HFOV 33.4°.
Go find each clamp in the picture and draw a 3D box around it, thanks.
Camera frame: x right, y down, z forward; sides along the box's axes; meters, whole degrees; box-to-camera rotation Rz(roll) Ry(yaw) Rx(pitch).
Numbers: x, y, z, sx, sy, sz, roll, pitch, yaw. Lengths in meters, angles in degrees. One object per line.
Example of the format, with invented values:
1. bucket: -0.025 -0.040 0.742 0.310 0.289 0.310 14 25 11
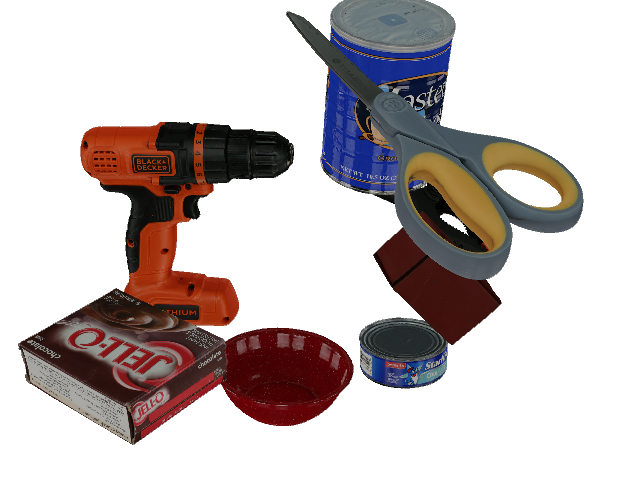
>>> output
1. clamp: 0.116 -0.046 1.205 0.164 0.210 0.036 -15 -37 -27

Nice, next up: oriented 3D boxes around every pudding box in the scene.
1. pudding box: -0.134 0.083 0.726 0.114 0.039 0.089 19 34 34

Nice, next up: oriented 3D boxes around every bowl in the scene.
1. bowl: -0.044 0.163 1.217 0.162 0.055 0.162 2 26 -1

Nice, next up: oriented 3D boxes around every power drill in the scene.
1. power drill: -0.114 -0.016 0.953 0.184 0.188 0.057 2 26 6

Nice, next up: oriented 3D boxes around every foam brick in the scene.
1. foam brick: 0.087 0.028 0.793 0.078 0.051 0.053 44 10 -30

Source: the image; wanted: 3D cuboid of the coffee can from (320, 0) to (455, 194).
1. coffee can: 0.055 -0.125 0.910 0.103 0.140 0.103 3 35 -2

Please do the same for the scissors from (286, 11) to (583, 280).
1. scissors: 0.055 -0.059 0.519 0.096 0.016 0.202 -7 46 -16

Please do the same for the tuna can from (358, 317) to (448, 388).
1. tuna can: 0.080 0.108 1.029 0.086 0.034 0.086 -1 22 0
